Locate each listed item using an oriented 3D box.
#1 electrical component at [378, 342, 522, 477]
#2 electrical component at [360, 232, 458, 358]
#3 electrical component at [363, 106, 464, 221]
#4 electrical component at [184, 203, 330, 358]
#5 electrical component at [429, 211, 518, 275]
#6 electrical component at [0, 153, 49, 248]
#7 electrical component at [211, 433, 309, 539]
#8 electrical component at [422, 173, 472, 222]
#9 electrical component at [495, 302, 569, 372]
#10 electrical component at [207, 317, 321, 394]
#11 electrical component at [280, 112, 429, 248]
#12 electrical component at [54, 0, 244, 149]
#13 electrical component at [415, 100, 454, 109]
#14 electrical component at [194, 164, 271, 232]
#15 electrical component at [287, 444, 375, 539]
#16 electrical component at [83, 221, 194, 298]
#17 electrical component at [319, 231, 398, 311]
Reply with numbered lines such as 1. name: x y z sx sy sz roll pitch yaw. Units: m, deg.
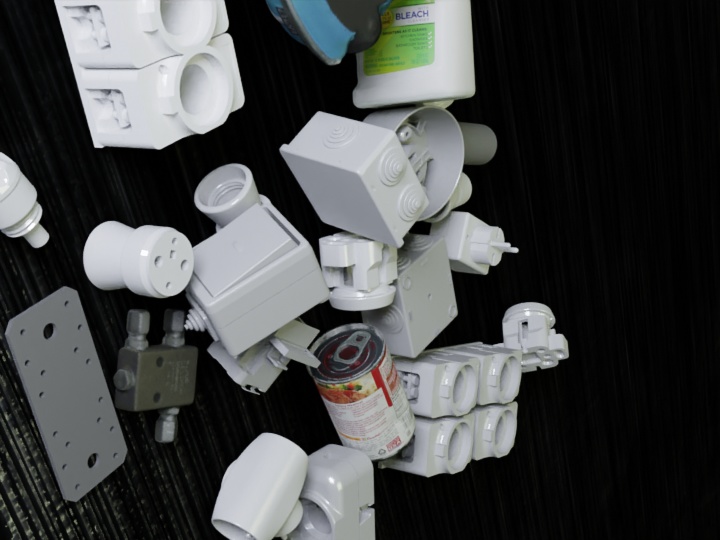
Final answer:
1. electrical component: 0.097 0.133 1.059 0.186 0.060 0.105 -2 97 -57
2. electrical component: 0.044 0.022 0.971 0.100 0.048 0.099 -40 127 -45
3. electrical component: 0.039 -0.092 0.924 0.099 0.064 0.099 -16 109 -55
4. electrical component: -0.080 0.007 0.723 0.096 0.061 0.061 -33 135 -13
5. electrical component: 0.115 -0.025 1.041 0.066 0.077 0.047 24 76 -56
6. electrical component: -0.196 -0.036 0.604 0.035 0.035 0.061 -62 144 -28
7. electrical component: -0.069 0.179 0.829 0.077 0.044 0.079 -60 141 -31
8. electrical component: 0.078 -0.072 1.010 0.065 0.044 0.044 -26 117 -58
9. electrical component: 0.186 0.072 1.176 0.058 0.078 0.057 48 36 -49
10. electrical component: -0.072 0.051 0.776 0.063 0.081 0.042 -53 145 7
11. electrical component: -0.002 -0.072 0.837 0.048 0.100 0.099 -51 137 -20
12. electrical component: -0.129 -0.159 0.658 0.089 0.062 0.150 -39 127 -47
13. electrical component: 0.062 -0.175 0.963 0.043 0.043 0.081 -48 133 -42
14. electrical component: -0.085 -0.041 0.762 0.045 0.045 0.055 -63 143 -28
15. electrical component: -0.026 0.200 0.891 0.059 0.054 0.095 -20 113 -54
16. electrical component: -0.139 -0.007 0.678 0.045 0.055 0.045 -15 109 -55
17. electrical component: 0.000 0.000 0.890 0.078 0.058 0.057 -20 110 -54
